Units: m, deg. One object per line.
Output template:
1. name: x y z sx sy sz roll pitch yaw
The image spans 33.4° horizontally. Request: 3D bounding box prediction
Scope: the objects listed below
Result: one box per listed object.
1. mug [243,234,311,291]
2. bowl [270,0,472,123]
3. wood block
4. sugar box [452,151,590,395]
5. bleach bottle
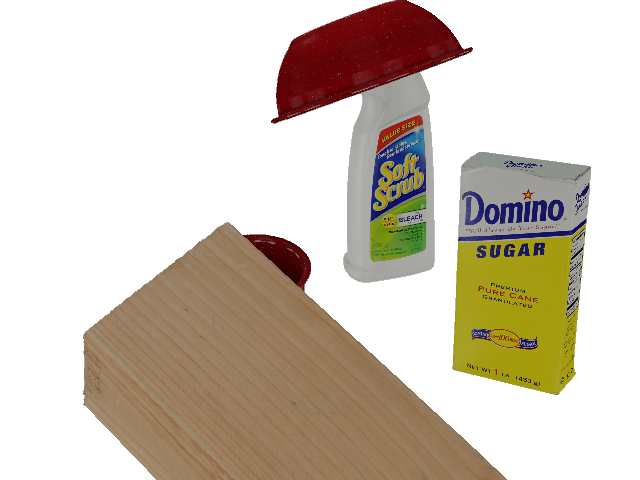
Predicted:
1. mug: -0.060 0.060 0.881 0.093 0.081 0.117 19 39 24
2. bowl: 0.030 -0.140 0.806 0.162 0.055 0.162 -20 7 2
3. wood block: -0.007 0.103 0.491 0.090 0.206 0.090 -40 -16 -29
4. sugar box: 0.154 0.025 0.830 0.093 0.176 0.048 10 24 29
5. bleach bottle: 0.069 -0.085 1.139 0.102 0.251 0.068 -10 23 -13
